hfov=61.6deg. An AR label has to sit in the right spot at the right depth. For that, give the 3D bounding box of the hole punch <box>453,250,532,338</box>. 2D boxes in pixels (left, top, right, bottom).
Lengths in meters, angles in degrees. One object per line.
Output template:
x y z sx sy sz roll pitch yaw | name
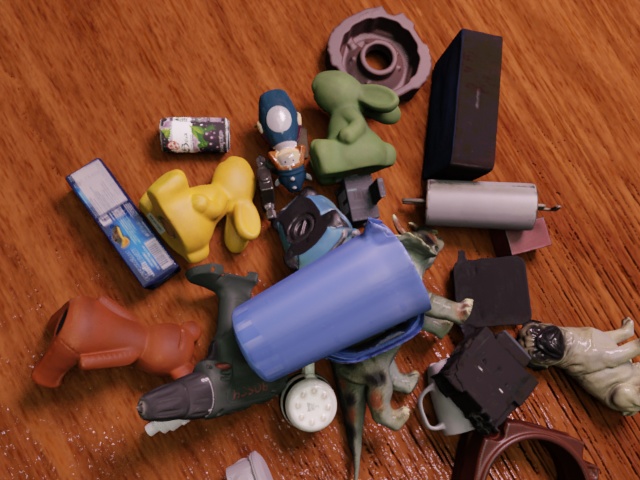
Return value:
0.279 0.085 0.875 0.116 0.092 0.142 -6 84 20 | hole punch

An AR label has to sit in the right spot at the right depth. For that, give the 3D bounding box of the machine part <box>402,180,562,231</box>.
0.254 -0.056 0.861 0.243 0.079 0.079 3 80 9 | machine part

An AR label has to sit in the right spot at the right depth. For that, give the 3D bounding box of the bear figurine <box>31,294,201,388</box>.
-0.278 0.152 0.764 0.195 0.132 0.120 26 39 -33 | bear figurine

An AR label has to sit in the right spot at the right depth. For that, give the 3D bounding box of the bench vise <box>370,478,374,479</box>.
0.044 0.464 0.756 0.224 0.128 0.240 8 59 2 | bench vise

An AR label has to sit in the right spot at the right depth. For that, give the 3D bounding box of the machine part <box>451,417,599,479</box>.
0.312 0.383 0.823 0.201 0.087 0.201 16 80 -7 | machine part

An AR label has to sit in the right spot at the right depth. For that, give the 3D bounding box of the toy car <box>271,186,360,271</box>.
-0.002 -0.002 0.821 0.109 0.162 0.102 -44 130 7 | toy car

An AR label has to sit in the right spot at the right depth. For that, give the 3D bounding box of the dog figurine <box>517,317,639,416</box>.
0.423 0.211 0.875 0.191 0.121 0.172 -6 89 9 | dog figurine

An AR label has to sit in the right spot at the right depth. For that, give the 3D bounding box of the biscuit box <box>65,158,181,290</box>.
-0.290 -0.021 0.801 0.059 0.063 0.202 -36 89 -13 | biscuit box

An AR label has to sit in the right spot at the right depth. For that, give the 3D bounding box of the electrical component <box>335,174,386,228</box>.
0.063 -0.062 0.836 0.048 0.119 0.074 -10 85 -11 | electrical component

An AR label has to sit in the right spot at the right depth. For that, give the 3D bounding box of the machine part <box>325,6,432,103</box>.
0.096 -0.303 0.913 0.179 0.056 0.179 1 81 -8 | machine part

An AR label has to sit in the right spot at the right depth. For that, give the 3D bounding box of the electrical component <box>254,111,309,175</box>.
-0.062 -0.158 0.872 0.078 0.045 0.102 -5 84 -38 | electrical component

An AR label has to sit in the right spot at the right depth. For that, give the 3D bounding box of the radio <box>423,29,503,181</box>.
0.231 -0.209 0.881 0.073 0.131 0.229 10 79 -8 | radio

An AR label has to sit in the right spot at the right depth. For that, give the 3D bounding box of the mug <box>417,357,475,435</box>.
0.200 0.241 0.834 0.110 0.080 0.107 -15 75 -11 | mug

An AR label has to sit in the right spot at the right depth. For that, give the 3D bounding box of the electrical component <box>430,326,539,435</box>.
0.247 0.197 0.789 0.134 0.058 0.115 -40 84 -27 | electrical component

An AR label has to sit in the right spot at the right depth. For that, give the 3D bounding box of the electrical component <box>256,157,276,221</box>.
-0.083 -0.077 0.824 0.021 0.063 0.094 -10 60 -7 | electrical component

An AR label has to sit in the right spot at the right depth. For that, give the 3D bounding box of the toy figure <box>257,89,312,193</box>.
-0.056 -0.147 0.813 0.064 0.058 0.154 -17 84 26 | toy figure

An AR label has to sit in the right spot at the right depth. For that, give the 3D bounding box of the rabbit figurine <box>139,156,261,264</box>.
-0.157 -0.056 0.806 0.162 0.122 0.173 47 58 -2 | rabbit figurine

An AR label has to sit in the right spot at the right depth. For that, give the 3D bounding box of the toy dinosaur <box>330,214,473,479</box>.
0.089 0.142 0.815 0.192 0.131 0.405 32 81 9 | toy dinosaur

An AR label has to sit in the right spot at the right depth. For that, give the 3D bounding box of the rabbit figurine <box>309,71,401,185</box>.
0.046 -0.186 0.828 0.159 0.121 0.170 -14 86 9 | rabbit figurine

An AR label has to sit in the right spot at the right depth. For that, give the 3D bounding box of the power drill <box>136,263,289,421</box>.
-0.144 0.139 0.748 0.232 0.086 0.207 14 58 -43 | power drill
